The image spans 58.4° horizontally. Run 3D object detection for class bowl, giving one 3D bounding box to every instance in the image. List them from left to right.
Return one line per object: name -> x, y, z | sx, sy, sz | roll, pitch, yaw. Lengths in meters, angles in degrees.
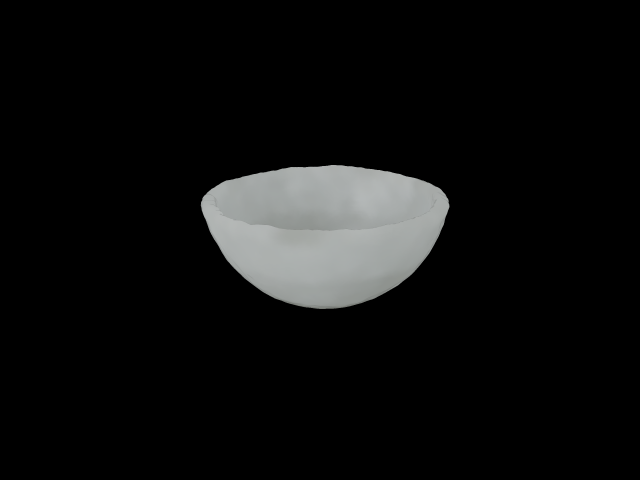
bowl -> 0.004, 0.001, 0.400 | 0.167, 0.075, 0.167 | 0, 20, 0
